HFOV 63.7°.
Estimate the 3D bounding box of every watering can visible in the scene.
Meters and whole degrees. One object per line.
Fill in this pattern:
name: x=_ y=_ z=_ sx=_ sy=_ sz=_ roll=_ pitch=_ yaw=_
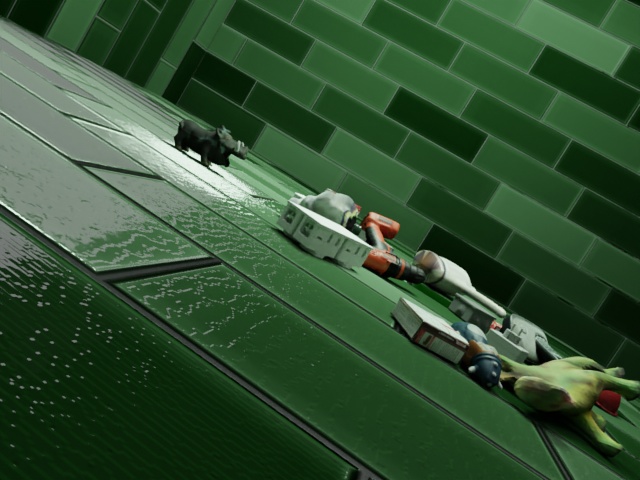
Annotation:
watering can: x=0.437 y=0.136 z=1.687 sx=0.222 sy=0.103 sz=0.352 roll=26 pitch=7 yaw=-30

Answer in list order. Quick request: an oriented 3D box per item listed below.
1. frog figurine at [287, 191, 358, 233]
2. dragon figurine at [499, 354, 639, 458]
frog figurine: x=0.004 y=-0.062 z=1.231 sx=0.160 sy=0.125 sz=0.134 roll=24 pitch=-30 yaw=18
dragon figurine: x=0.378 y=0.224 z=0.876 sx=0.243 sy=0.122 sz=0.410 roll=24 pitch=4 yaw=11
